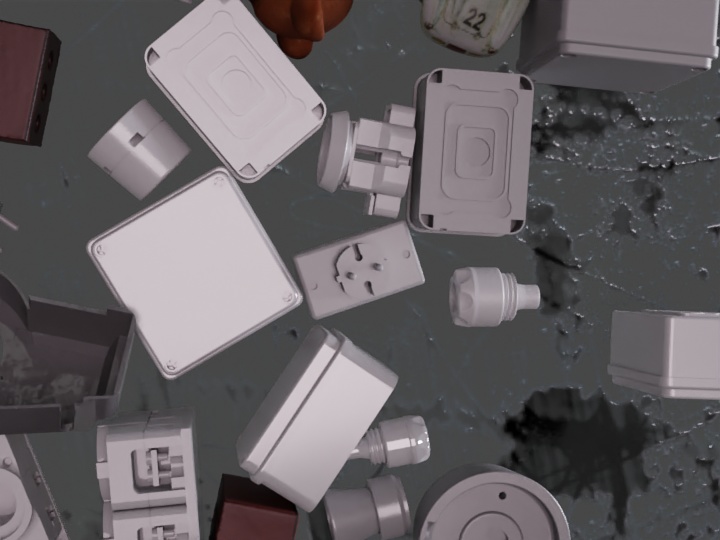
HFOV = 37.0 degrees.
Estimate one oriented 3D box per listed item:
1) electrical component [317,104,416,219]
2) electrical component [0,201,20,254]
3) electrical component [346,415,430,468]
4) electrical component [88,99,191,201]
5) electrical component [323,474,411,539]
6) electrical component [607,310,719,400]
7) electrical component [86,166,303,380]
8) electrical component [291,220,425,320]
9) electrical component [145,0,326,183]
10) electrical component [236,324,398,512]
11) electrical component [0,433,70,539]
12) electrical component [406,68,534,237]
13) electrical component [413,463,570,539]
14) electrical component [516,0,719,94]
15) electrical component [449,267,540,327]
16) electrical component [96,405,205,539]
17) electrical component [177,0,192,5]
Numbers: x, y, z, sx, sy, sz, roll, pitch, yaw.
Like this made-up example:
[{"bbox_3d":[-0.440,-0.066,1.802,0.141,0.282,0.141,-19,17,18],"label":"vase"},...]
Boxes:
[{"bbox_3d":[0.003,-0.079,0.750,0.057,0.058,0.078,9,91,-10],"label":"electrical component"},{"bbox_3d":[-0.269,-0.042,0.725,0.079,0.043,0.077,36,88,-7],"label":"electrical component"},{"bbox_3d":[0.018,0.125,0.772,0.061,0.035,0.035,-10,94,-5],"label":"electrical component"},{"bbox_3d":[-0.149,-0.080,0.733,0.047,0.055,0.055,45,87,-10],"label":"electrical component"},{"bbox_3d":[0.005,0.172,0.767,0.055,0.045,0.045,-12,94,-7],"label":"electrical component"},{"bbox_3d":[0.245,0.058,0.760,0.109,0.109,0.056,3,89,-7],"label":"electrical component"},{"bbox_3d":[-0.112,0.001,0.740,0.109,0.056,0.108,-31,96,-5],"label":"electrical component"},{"bbox_3d":[0.000,0.000,0.743,0.083,0.076,0.047,-19,94,-6],"label":"electrical component"},{"bbox_3d":[-0.085,-0.124,0.737,0.078,0.057,0.113,-40,96,-4],"label":"electrical component"},{"bbox_3d":[-0.032,0.099,0.743,0.057,0.078,0.113,34,88,-10],"label":"electrical component"},{"bbox_3d":[-0.253,0.208,0.729,0.105,0.060,0.186,-21,95,-5],"label":"electrical component"},{"bbox_3d":[0.076,-0.081,0.758,0.078,0.057,0.113,3,92,-7],"label":"electrical component"},{"bbox_3d":[0.089,0.191,0.770,0.108,0.060,0.108,0,93,-7],"label":"electrical component"},{"bbox_3d":[0.175,-0.162,0.742,0.109,0.109,0.056,4,89,-7],"label":"electrical component"},{"bbox_3d":[0.097,0.019,0.772,0.062,0.043,0.043,0,92,-8],"label":"electrical component"},{"bbox_3d":[-0.139,0.175,0.727,0.062,0.089,0.150,-4,93,-7],"label":"electrical component"},{"bbox_3d":[-0.162,-0.232,0.714,0.121,0.063,0.078,16,50,-7],"label":"electrical component"}]
